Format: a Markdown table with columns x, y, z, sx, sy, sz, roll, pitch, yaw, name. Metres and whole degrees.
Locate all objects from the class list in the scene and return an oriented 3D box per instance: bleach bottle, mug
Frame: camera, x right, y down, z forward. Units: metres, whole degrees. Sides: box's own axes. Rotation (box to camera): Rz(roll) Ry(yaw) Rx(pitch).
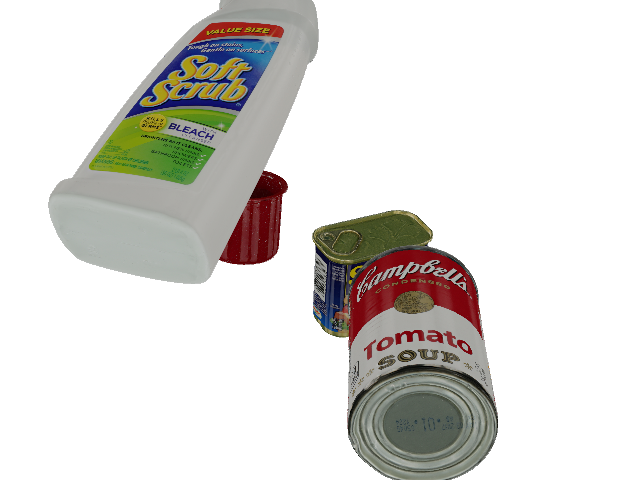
| x | y | z | sx | sy | sz | roll | pitch | yaw | name |
| --- | --- | --- | --- | --- | --- | --- | --- | --- | --- |
| -0.070 | -0.091 | 0.677 | 0.103 | 0.250 | 0.068 | 11 | -37 | 14 | bleach bottle |
| -0.082 | -0.030 | 1.177 | 0.093 | 0.081 | 0.117 | 8 | 25 | 7 | mug |

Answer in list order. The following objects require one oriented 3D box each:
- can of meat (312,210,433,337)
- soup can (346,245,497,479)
| x | y | z | sx | sy | sz | roll | pitch | yaw | name |
| --- | --- | --- | --- | --- | --- | --- | --- | --- | --- |
| 0.043 | 0.030 | 0.930 | 0.102 | 0.084 | 0.057 | -13 | 36 | -23 | can of meat |
| 0.046 | 0.057 | 0.509 | 0.068 | 0.068 | 0.102 | 0 | 31 | 2 | soup can |
